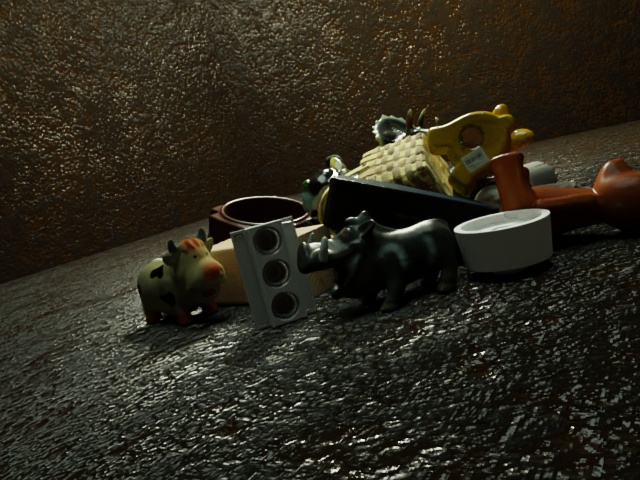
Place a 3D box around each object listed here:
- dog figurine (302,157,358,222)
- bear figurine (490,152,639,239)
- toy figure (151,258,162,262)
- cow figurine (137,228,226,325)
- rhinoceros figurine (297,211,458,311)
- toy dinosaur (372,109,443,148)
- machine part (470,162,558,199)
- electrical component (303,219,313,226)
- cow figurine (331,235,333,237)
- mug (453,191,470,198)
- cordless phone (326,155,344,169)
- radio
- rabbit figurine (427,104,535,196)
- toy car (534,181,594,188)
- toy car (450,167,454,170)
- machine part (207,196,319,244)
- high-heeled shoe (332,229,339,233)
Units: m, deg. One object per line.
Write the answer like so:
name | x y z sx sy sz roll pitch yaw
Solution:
dog figurine | 0.028 -0.108 1.116 0.191 0.108 0.219 12 20 -25
bear figurine | 0.332 -0.063 0.681 0.196 0.132 0.120 -17 -14 26
toy figure | -0.338 0.073 1.163 0.064 0.057 0.155 -57 25 -14
cow figurine | -0.203 0.056 0.789 0.085 0.127 0.195 -26 11 -41
rhinoceros figurine | 0.069 0.021 0.619 0.190 0.112 0.073 -8 9 -11
toy dinosaur | 0.167 -0.160 1.185 0.131 0.192 0.405 -10 -2 -5
machine part | 0.362 -0.094 1.003 0.243 0.079 0.079 -21 10 -34
electrical component | -0.002 -0.003 1.015 0.063 0.094 0.021 -25 -28 -55
cow figurine | -0.038 0.026 0.932 0.167 0.068 0.098 -11 3 18
mug | 0.227 -0.073 1.026 0.081 0.109 0.107 -29 3 -36
cordless phone | 0.028 -0.114 1.338 0.089 0.184 0.147 -26 14 -35
radio | 0.125 -0.039 0.773 0.230 0.073 0.131 12 9 3
rabbit figurine | 0.266 -0.155 0.905 0.162 0.122 0.173 -40 -18 5
toy car | 0.398 -0.062 0.762 0.202 0.053 0.089 0 12 34
toy car | 0.331 -0.111 1.149 0.162 0.109 0.103 -23 -21 32
machine part | -0.113 -0.025 1.108 0.202 0.087 0.201 20 27 35
high-heeled shoe | 0.048 -0.030 1.258 0.249 0.086 0.145 10 -22 17
